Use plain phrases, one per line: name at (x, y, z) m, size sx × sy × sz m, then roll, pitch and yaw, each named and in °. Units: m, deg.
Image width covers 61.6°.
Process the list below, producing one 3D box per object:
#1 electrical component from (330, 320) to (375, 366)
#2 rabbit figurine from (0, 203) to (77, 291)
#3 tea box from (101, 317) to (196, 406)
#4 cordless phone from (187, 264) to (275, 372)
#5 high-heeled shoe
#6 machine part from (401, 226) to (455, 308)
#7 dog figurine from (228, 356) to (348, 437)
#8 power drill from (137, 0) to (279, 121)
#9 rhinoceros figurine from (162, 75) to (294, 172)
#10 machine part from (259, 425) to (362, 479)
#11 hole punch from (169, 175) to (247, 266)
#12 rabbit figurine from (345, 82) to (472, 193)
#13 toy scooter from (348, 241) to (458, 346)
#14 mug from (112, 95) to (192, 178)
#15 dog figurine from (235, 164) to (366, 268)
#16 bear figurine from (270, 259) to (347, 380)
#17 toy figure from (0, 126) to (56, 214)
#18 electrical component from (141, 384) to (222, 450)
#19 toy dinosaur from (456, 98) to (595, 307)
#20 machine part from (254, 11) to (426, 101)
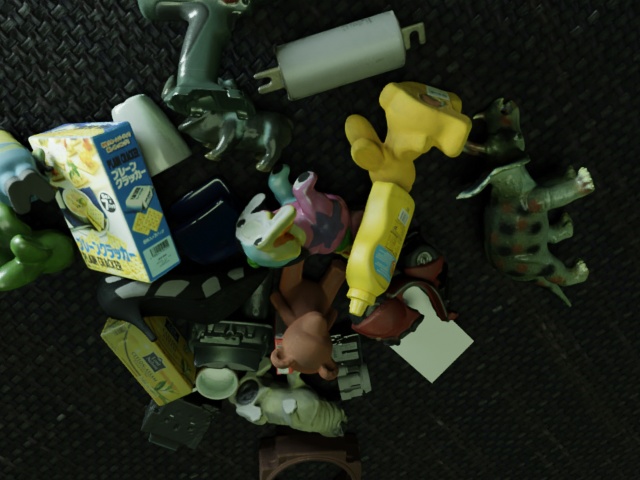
electrical component at (0.056, 0.187, 0.969) m, size 0.119 × 0.048 × 0.074 m, roll -6°, pitch 116°, yaw -2°
rabbit figurine at (-0.439, -0.002, 0.781) m, size 0.170 × 0.159 × 0.121 m, roll 22°, pitch 102°, yaw -32°
tea box at (-0.280, 0.180, 0.900) m, size 0.068 × 0.098 × 0.169 m, roll -26°, pitch 117°, yaw 7°
cordless phone at (-0.148, 0.121, 0.909) m, size 0.147 × 0.089 × 0.184 m, roll 7°, pitch 103°, yaw -8°
high-heeled shoe at (-0.214, 0.066, 0.845) m, size 0.249 × 0.145 × 0.086 m, roll -27°, pitch 148°, yaw -34°
machine part at (0.185, 0.045, 0.907) m, size 0.039 × 0.084 × 0.138 m, roll -26°, pitch 105°, yaw 36°
dog figurine at (-0.055, 0.314, 0.999) m, size 0.173 × 0.121 × 0.190 m, roll -3°, pitch 141°, yaw 31°
power drill at (-0.115, -0.261, 0.680) m, size 0.232 × 0.086 × 0.207 m, roll 1°, pitch 87°, yaw -1°
rhinoceros figurine at (-0.131, -0.170, 0.764) m, size 0.190 × 0.073 × 0.112 m, roll 19°, pitch 113°, yaw -15°
machine part at (-0.021, 0.470, 1.074) m, size 0.201 × 0.087 × 0.200 m, roll 0°, pitch 116°, yaw -5°
hole punch at (-0.162, -0.019, 0.826) m, size 0.142 × 0.092 × 0.115 m, roll -34°, pitch 118°, yaw 6°
rabbit figurine at (0.119, -0.135, 0.789) m, size 0.162 × 0.122 × 0.173 m, roll 6°, pitch 134°, yaw -17°
toy scooter at (0.142, 0.103, 0.848) m, size 0.184 × 0.075 × 0.135 m, roll -42°, pitch 101°, yaw -2°
mug at (-0.254, -0.145, 0.765) m, size 0.110 × 0.081 × 0.107 m, roll -22°, pitch 105°, yaw 15°
dog figurine at (-0.002, -0.002, 0.818) m, size 0.219 × 0.109 × 0.191 m, roll 43°, pitch 73°, yaw -35°
bear figurine at (-0.017, 0.115, 0.844) m, size 0.120 × 0.196 × 0.131 m, roll 17°, pitch 111°, yaw -11°
toy figure at (-0.419, -0.100, 0.719) m, size 0.082 × 0.180 × 0.089 m, roll -12°, pitch 120°, yaw -43°
electrical component at (-0.260, 0.325, 0.994) m, size 0.115 × 0.058 × 0.134 m, roll 27°, pitch 109°, yaw -15°
toy dinosaur at (0.325, -0.017, 0.870) m, size 0.192 × 0.131 × 0.404 m, roll -9°, pitch 121°, yaw 12°
machine part at (0.027, -0.252, 0.740) m, size 0.243 × 0.079 × 0.079 m, roll -17°, pitch 116°, yaw 3°
